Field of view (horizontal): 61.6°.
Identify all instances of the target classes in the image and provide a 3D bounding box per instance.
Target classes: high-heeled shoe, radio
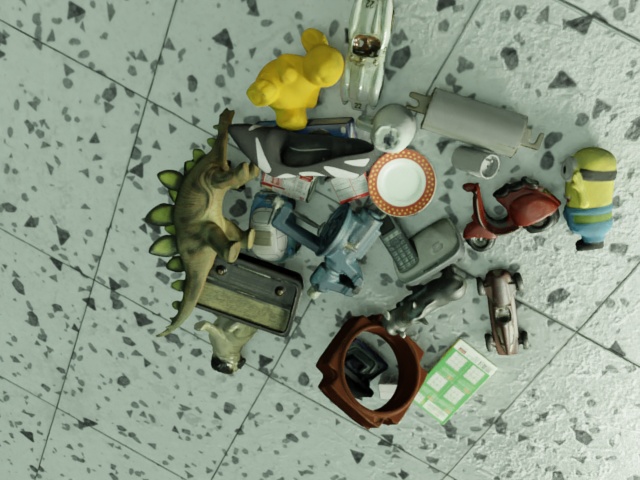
[{"bbox_3d":[-0.029,-0.167,0.944,0.248,0.086,0.145,21,151,-24],"label":"high-heeled shoe"},{"bbox_3d":[-0.153,0.104,1.134,0.230,0.073,0.131,20,96,-7],"label":"radio"}]

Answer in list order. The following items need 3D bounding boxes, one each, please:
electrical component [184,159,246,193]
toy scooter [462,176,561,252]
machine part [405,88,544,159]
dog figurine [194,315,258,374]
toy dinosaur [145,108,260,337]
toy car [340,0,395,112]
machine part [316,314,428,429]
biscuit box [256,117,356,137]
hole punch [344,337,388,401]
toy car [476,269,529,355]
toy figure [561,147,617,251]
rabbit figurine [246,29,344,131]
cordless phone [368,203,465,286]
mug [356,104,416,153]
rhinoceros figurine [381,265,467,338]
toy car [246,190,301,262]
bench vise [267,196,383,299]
[{"bbox_3d":[-0.213,-0.135,1.103,0.119,0.075,0.047,16,117,12],"label":"electrical component"},{"bbox_3d":[0.337,-0.063,0.990,0.184,0.075,0.135,-24,104,28],"label":"toy scooter"},{"bbox_3d":[0.268,-0.205,0.941,0.243,0.079,0.079,20,117,5],"label":"machine part"},{"bbox_3d":[-0.188,0.230,1.260,0.172,0.121,0.190,-3,127,20],"label":"dog figurine"},{"bbox_3d":[-0.231,-0.023,1.040,0.199,0.105,0.470,11,94,16],"label":"toy dinosaur"},{"bbox_3d":[0.082,-0.328,0.947,0.074,0.056,0.201,12,116,9],"label":"toy car"},{"bbox_3d":[0.110,0.271,1.124,0.201,0.201,0.087,42,154,-4],"label":"machine part"},{"bbox_3d":[-0.036,-0.197,1.035,0.203,0.059,0.062,0,114,15],"label":"biscuit box"},{"bbox_3d":[0.078,0.291,1.219,0.142,0.092,0.116,39,151,-9],"label":"hole punch"},{"bbox_3d":[0.372,0.152,1.089,0.089,0.053,0.201,-7,110,14],"label":"toy car"},{"bbox_3d":[0.475,-0.073,0.944,0.089,0.082,0.180,-14,103,0],"label":"toy figure"},{"bbox_3d":[-0.018,-0.286,0.938,0.121,0.162,0.173,44,149,-25],"label":"rabbit figurine"},{"bbox_3d":[0.185,-0.017,1.055,0.146,0.088,0.184,-36,82,26],"label":"cordless phone"},{"bbox_3d":[0.118,-0.200,0.966,0.110,0.107,0.080,22,116,2],"label":"mug"},{"bbox_3d":[0.212,0.129,1.086,0.190,0.112,0.073,-34,104,16],"label":"rhinoceros figurine"},{"bbox_3d":[-0.101,-0.017,1.111,0.109,0.103,0.161,6,117,11],"label":"toy car"},{"bbox_3d":[-0.003,0.002,1.056,0.240,0.129,0.223,31,121,-14],"label":"bench vise"}]
